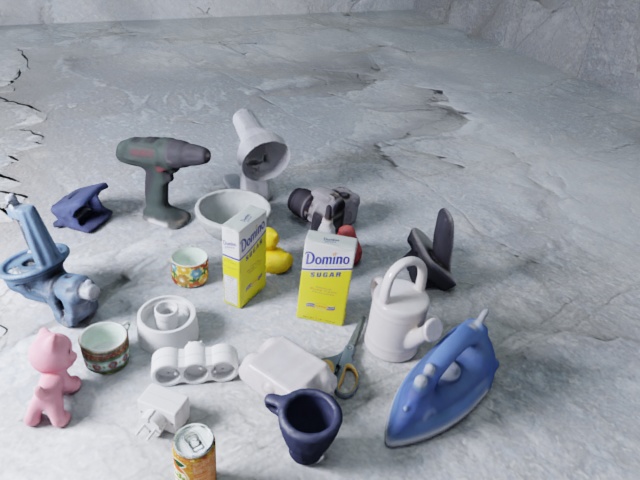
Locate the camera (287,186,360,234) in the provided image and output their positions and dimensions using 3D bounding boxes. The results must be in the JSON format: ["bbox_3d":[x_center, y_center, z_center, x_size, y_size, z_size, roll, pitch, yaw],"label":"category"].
[{"bbox_3d":[0.003,-0.086,1.347,0.136,0.101,0.143,28,40,28],"label":"camera"}]

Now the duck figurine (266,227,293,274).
[{"bbox_3d":[-0.104,0.016,1.193,0.104,0.086,0.078,19,36,18],"label":"duck figurine"}]

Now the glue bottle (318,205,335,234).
[{"bbox_3d":[0.011,0.004,1.153,0.037,0.173,0.078,11,35,7],"label":"glue bottle"}]

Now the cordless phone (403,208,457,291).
[{"bbox_3d":[0.240,-0.001,1.190,0.094,0.185,0.147,-3,35,-14],"label":"cordless phone"}]

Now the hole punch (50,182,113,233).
[{"bbox_3d":[-0.525,-0.079,1.253,0.101,0.091,0.109,14,35,10],"label":"hole punch"}]

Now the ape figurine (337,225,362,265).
[{"bbox_3d":[0.055,0.007,1.228,0.076,0.092,0.078,17,36,14],"label":"ape figurine"}]

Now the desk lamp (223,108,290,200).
[{"bbox_3d":[-0.162,-0.192,1.373,0.118,0.214,0.202,-12,38,-25],"label":"desk lamp"}]

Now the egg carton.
[{"bbox_3d":[-0.053,0.221,0.918,0.150,0.069,0.107,26,39,26],"label":"egg carton"}]

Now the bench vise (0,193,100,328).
[{"bbox_3d":[-0.464,0.029,0.992,0.207,0.220,0.121,10,34,5],"label":"bench vise"}]

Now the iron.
[{"bbox_3d":[0.195,0.212,0.911,0.118,0.141,0.259,30,41,30],"label":"iron"}]

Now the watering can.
[{"bbox_3d":[0.146,0.115,0.996,0.172,0.194,0.101,28,40,28],"label":"watering can"}]

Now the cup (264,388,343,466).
[{"bbox_3d":[-0.030,0.273,0.825,0.117,0.095,0.092,18,36,16],"label":"cup"}]

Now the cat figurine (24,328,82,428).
[{"bbox_3d":[-0.402,0.194,0.853,0.067,0.118,0.127,0,35,-9],"label":"cat figurine"}]

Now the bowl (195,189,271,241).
[{"bbox_3d":[-0.193,-0.043,1.273,0.167,0.075,0.167,5,34,-3],"label":"bowl"}]

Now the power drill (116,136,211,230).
[{"bbox_3d":[-0.338,-0.134,1.260,0.229,0.208,0.076,17,36,15],"label":"power drill"}]
